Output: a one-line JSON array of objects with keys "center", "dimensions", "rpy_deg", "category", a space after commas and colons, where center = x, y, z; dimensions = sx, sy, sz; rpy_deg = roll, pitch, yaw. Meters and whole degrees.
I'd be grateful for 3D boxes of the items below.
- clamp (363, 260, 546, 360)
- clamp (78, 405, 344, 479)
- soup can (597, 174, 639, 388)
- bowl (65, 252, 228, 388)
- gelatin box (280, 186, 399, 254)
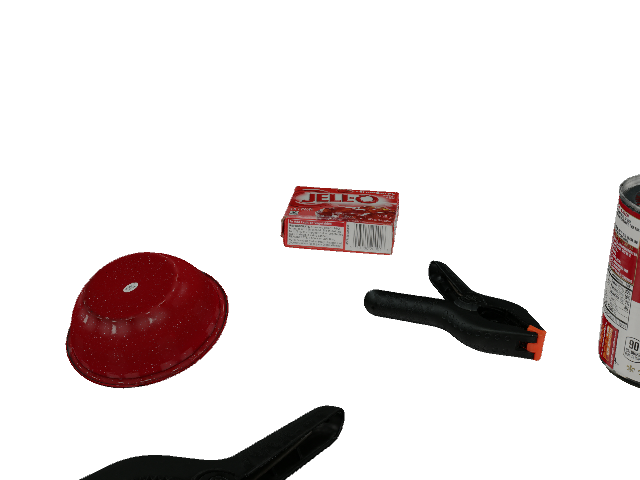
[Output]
[{"center": [0.141, 0.065, 1.018], "dimensions": [0.172, 0.039, 0.120], "rpy_deg": [21, 35, 26], "category": "clamp"}, {"center": [-0.053, 0.139, 0.573], "dimensions": [0.209, 0.036, 0.165], "rpy_deg": [0, 19, -13], "category": "clamp"}, {"center": [0.188, 0.022, 0.572], "dimensions": [0.068, 0.102, 0.068], "rpy_deg": [0, 25, 0], "category": "soup can"}, {"center": [-0.171, 0.061, 1.008], "dimensions": [0.162, 0.055, 0.162], "rpy_deg": [-9, 41, 7], "category": "bowl"}, {"center": [0.017, -0.018, 0.863], "dimensions": [0.089, 0.030, 0.073], "rpy_deg": [4, 23, 6], "category": "gelatin box"}]
